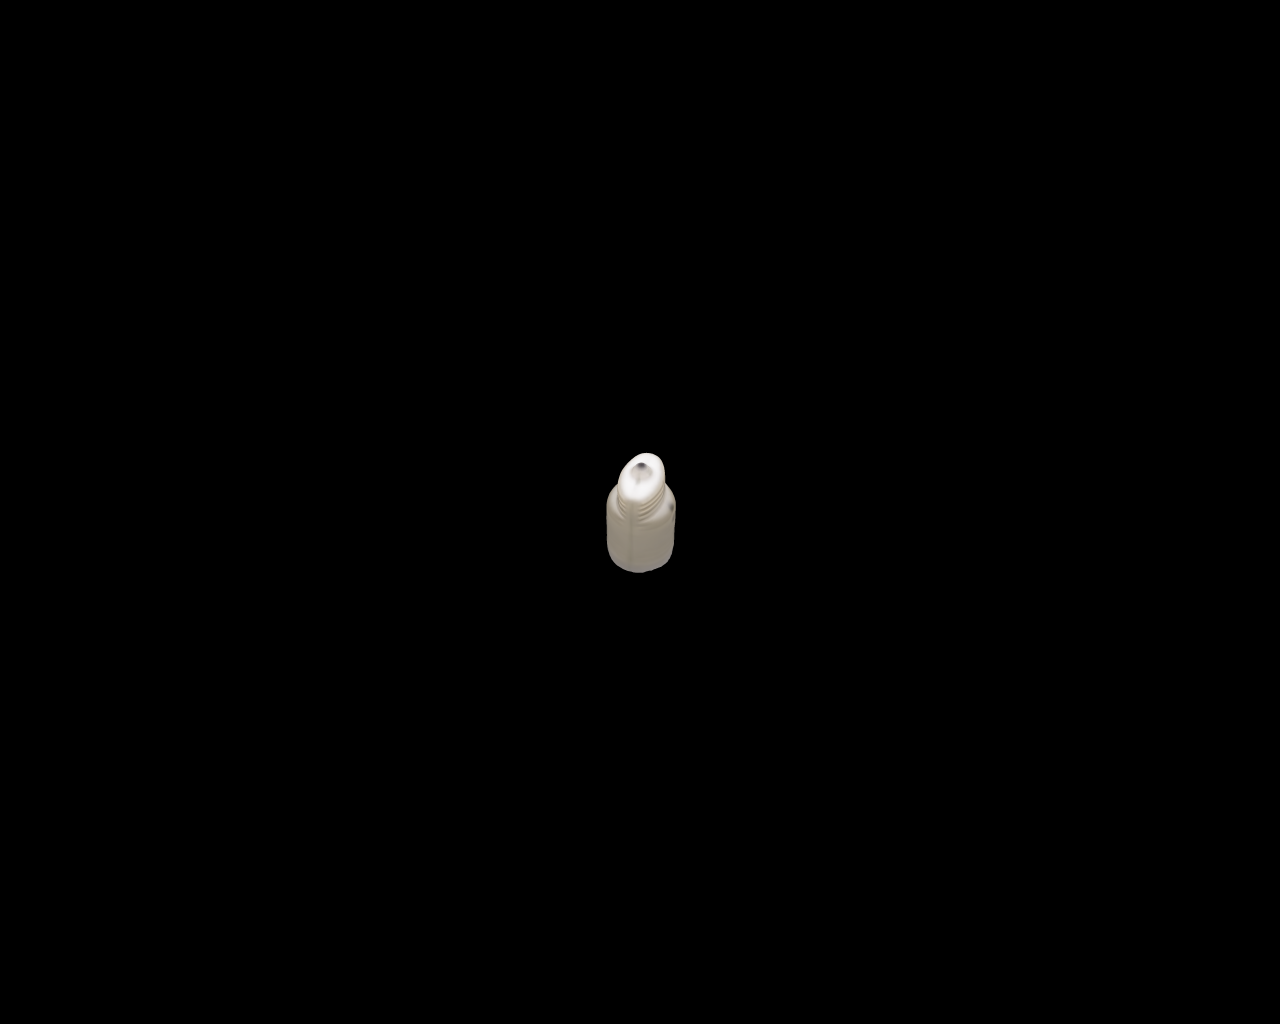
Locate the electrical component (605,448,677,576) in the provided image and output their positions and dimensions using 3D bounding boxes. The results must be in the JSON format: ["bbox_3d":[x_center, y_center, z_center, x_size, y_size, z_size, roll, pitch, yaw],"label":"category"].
[{"bbox_3d":[0.001,-0.003,0.650,0.043,0.043,0.080,0,-40,0],"label":"electrical component"}]
